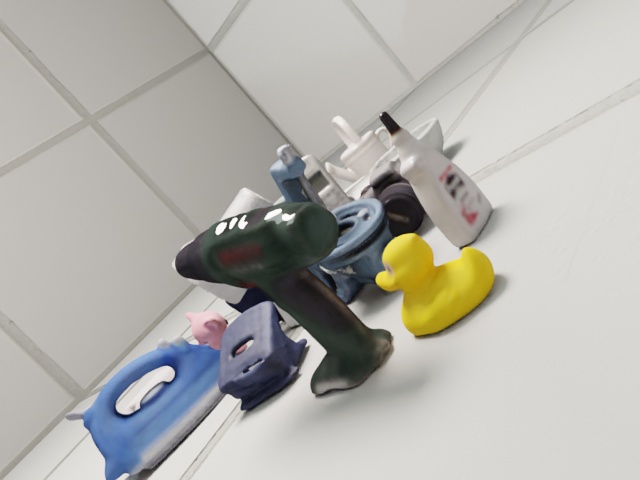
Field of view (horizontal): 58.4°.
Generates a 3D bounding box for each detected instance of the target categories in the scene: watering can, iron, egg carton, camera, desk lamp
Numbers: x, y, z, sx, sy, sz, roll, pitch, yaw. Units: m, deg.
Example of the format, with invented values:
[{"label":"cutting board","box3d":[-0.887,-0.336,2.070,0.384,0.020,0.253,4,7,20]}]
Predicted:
[{"label":"watering can","box3d":[0.090,-0.205,1.337,0.173,0.194,0.100,-46,10,-22]},{"label":"iron","box3d":[-0.247,0.231,0.874,0.258,0.141,0.118,-44,9,-16]},{"label":"egg carton","box3d":[-0.273,0.277,1.002,0.107,0.069,0.150,-35,11,38]},{"label":"camera","box3d":[0.104,-0.053,0.857,0.143,0.101,0.137,-38,10,23]},{"label":"desk lamp","box3d":[-0.093,0.037,0.907,0.203,0.213,0.118,-42,9,-3]}]

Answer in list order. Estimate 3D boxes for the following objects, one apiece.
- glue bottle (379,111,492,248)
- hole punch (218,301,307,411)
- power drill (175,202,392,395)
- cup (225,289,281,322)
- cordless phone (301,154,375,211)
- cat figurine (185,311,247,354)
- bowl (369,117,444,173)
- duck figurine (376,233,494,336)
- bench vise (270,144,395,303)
[{"label":"glue bottle","box3d":[0.124,-0.076,0.648,0.037,0.173,0.078,-32,13,46]},{"label":"hole punch","box3d":[-0.082,0.147,0.736,0.108,0.091,0.101,-38,10,24]},{"label":"power drill","box3d":[-0.036,0.057,0.584,0.229,0.208,0.076,-32,14,48]},{"label":"cup","box3d":[-0.110,0.113,1.005,0.117,0.095,0.092,-34,12,42]},{"label":"cordless phone","box3d":[0.052,-0.093,0.995,0.147,0.185,0.094,-41,9,6]},{"label":"cat figurine","box3d":[-0.191,0.164,1.034,0.067,0.118,0.127,-42,9,-3]},{"label":"bowl","box3d":[0.179,-0.155,1.106,0.167,0.075,0.167,-41,9,8]},{"label":"duck figurine","box3d":[0.099,0.030,0.529,0.104,0.086,0.077,-36,11,33]},{"label":"bench vise","box3d":[-0.006,-0.012,0.745,0.207,0.220,0.122,-33,13,45]}]
